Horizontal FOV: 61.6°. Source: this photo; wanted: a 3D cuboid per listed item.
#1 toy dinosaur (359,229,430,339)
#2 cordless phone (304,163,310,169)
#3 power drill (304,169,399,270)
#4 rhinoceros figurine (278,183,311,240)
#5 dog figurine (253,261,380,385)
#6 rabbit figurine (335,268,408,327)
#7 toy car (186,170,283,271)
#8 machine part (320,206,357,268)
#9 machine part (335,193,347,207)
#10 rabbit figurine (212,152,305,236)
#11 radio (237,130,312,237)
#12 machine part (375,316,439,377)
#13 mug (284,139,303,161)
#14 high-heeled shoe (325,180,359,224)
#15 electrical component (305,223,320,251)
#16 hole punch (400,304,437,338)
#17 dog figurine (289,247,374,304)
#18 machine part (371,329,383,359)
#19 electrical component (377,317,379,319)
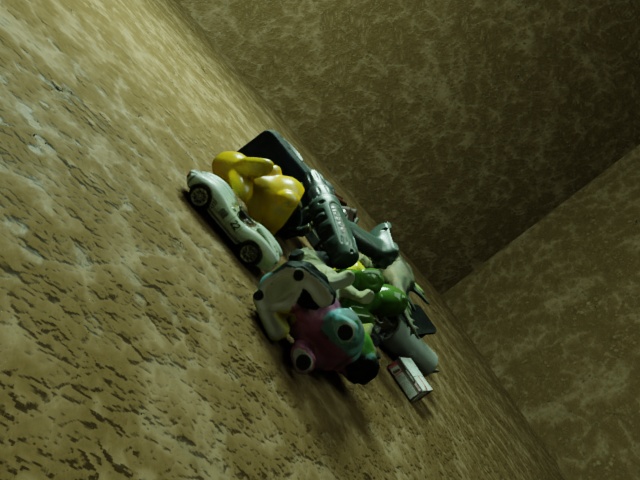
[{"bbox_3d":[0.175,0.088,1.273,0.198,0.105,0.471,51,15,-8],"label":"toy dinosaur"},{"bbox_3d":[-0.051,-0.124,1.537,0.146,0.089,0.184,45,27,-30],"label":"cordless phone"},{"bbox_3d":[0.065,-0.032,1.116,0.207,0.086,0.232,29,35,-42],"label":"power drill"},{"bbox_3d":[-0.084,-0.077,1.117,0.190,0.112,0.073,58,29,-48],"label":"rhinoceros figurine"},{"bbox_3d":[0.011,0.128,0.798,0.192,0.108,0.219,51,5,21],"label":"dog figurine"},{"bbox_3d":[0.089,0.122,1.052,0.170,0.121,0.159,13,-10,-37],"label":"rabbit figurine"},{"bbox_3d":[-0.138,-0.034,0.858,0.201,0.056,0.073,50,10,-5],"label":"toy car"},{"bbox_3d":[0.045,0.002,1.258,0.056,0.179,0.179,7,0,13],"label":"machine part"},{"bbox_3d":[-0.039,-0.120,1.366,0.202,0.087,0.201,33,6,16],"label":"machine part"},{"bbox_3d":[-0.123,-0.095,0.964,0.173,0.122,0.162,37,-2,-3],"label":"rabbit figurine"},{"bbox_3d":[-0.088,-0.131,1.214,0.229,0.131,0.073,49,12,-7],"label":"radio"},{"bbox_3d":[0.202,0.250,1.265,0.243,0.079,0.079,45,11,-29],"label":"machine part"},{"bbox_3d":[-0.117,-0.215,1.462,0.109,0.107,0.081,27,23,-56],"label":"mug"},{"bbox_3d":[0.002,-0.070,1.486,0.248,0.145,0.086,41,-23,-5],"label":"high-heeled shoe"},{"bbox_3d":[-0.003,-0.005,1.376,0.102,0.045,0.078,56,13,29],"label":"electrical component"},{"bbox_3d":[0.234,0.241,1.463,0.116,0.092,0.142,4,41,-33],"label":"hole punch"},{"bbox_3d":[-0.025,0.066,0.935,0.191,0.121,0.172,40,-2,42],"label":"dog figurine"},{"bbox_3d":[0.088,0.202,1.059,0.084,0.039,0.139,44,10,11],"label":"machine part"},{"bbox_3d":[0.132,0.168,1.408,0.094,0.021,0.063,56,11,24],"label":"electrical component"}]
